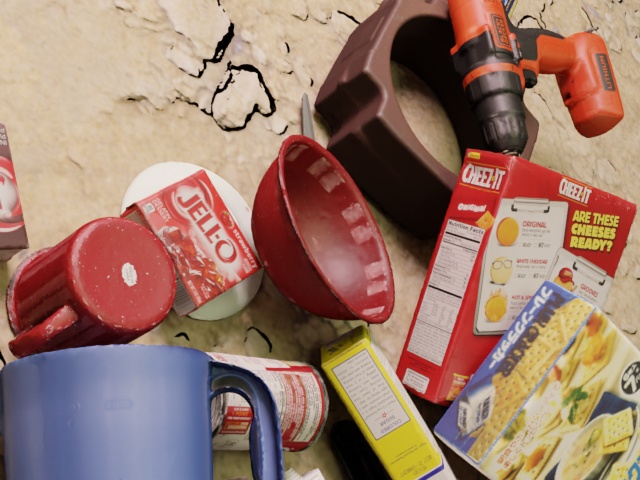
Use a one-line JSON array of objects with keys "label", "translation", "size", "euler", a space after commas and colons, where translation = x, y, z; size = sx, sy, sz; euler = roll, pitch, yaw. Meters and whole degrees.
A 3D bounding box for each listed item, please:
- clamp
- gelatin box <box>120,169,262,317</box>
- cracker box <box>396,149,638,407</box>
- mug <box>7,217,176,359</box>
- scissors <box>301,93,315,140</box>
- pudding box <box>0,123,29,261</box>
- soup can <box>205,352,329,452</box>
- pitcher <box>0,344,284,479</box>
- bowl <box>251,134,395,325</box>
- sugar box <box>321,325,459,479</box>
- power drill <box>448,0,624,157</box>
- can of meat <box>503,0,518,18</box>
[{"label": "clamp", "translation": [0.055, 0.219, 0.822], "size": [0.171, 0.039, 0.120], "euler": [57, 15, -23]}, {"label": "gelatin box", "translation": [-0.094, 0.001, 0.785], "size": [0.073, 0.030, 0.089], "euler": [-33, 94, -45]}, {"label": "cracker box", "translation": [0.170, 0.045, 0.930], "size": [0.163, 0.072, 0.214], "euler": [16, 92, -35]}, {"label": "mug", "translation": [-0.156, 0.040, 0.707], "size": [0.117, 0.082, 0.093], "euler": [-38, 96, -44]}, {"label": "scissors", "translation": [-0.018, -0.035, 0.909], "size": [0.096, 0.016, 0.202], "euler": [-6, 74, -42]}, {"label": "pudding box", "translation": [-0.252, -0.030, 0.688], "size": [0.113, 0.039, 0.090], "euler": [-4, 74, -42]}, {"label": "soup can", "translation": [-0.053, 0.116, 0.761], "size": [0.102, 0.069, 0.068], "euler": [12, 62, -45]}, {"label": "pitcher", "translation": [-0.111, 0.187, 0.639], "size": [0.144, 0.149, 0.243], "euler": [12, 65, -49]}, {"label": "bowl", "translation": [-0.005, 0.001, 0.830], "size": [0.162, 0.055, 0.162], "euler": [48, 26, -33]}, {"label": "sugar box", "translation": [0.063, 0.155, 0.838], "size": [0.176, 0.048, 0.093], "euler": [60, 3, -2]}, {"label": "power drill", "translation": [0.206, -0.149, 1.010], "size": [0.187, 0.057, 0.184], "euler": [8, 65, -39]}, {"label": "can of meat", "translation": [0.161, -0.259, 1.143], "size": [0.084, 0.058, 0.102], "euler": [45, 48, -18]}]
